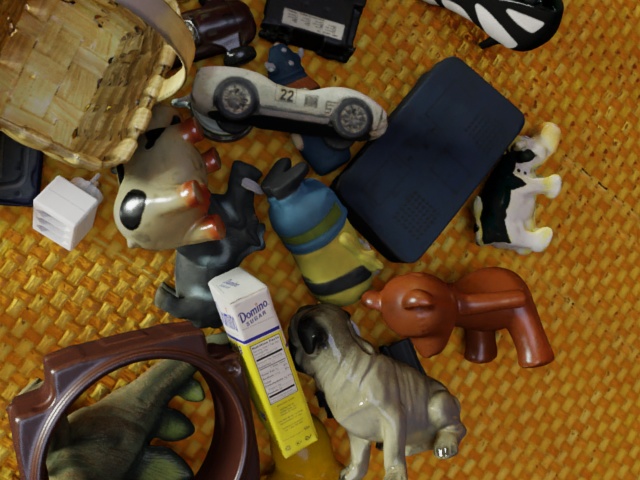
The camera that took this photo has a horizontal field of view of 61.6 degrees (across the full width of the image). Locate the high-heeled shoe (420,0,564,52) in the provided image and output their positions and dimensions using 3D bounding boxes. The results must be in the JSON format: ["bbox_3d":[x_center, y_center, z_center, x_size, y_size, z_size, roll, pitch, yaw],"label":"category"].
[{"bbox_3d":[0.172,-0.318,0.612,0.086,0.145,0.248,-39,99,-10],"label":"high-heeled shoe"}]

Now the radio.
[{"bbox_3d":[0.123,-0.095,0.641,0.131,0.073,0.229,41,81,-8],"label":"radio"}]

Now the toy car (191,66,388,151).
[{"bbox_3d":[-0.029,-0.133,0.549,0.202,0.073,0.056,7,87,-9],"label":"toy car"}]

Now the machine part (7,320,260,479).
[{"bbox_3d":[-0.164,0.187,0.497,0.201,0.087,0.201,-10,95,-31],"label":"machine part"}]

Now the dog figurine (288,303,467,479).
[{"bbox_3d":[0.064,0.142,0.577,0.172,0.121,0.190,-15,84,-47],"label":"dog figurine"}]

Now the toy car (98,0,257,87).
[{"bbox_3d":[-0.167,-0.216,0.591,0.202,0.053,0.089,-21,97,-12],"label":"toy car"}]

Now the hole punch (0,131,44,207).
[{"bbox_3d":[-0.351,-0.090,0.546,0.116,0.092,0.142,5,92,18],"label":"hole punch"}]

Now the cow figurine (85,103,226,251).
[{"bbox_3d":[-0.169,-0.071,0.542,0.127,0.085,0.195,-17,51,3],"label":"cow figurine"}]

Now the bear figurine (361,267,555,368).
[{"bbox_3d":[0.152,0.093,0.601,0.196,0.120,0.132,-8,87,-35],"label":"bear figurine"}]

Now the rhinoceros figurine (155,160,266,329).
[{"bbox_3d":[-0.116,0.003,0.591,0.112,0.073,0.190,15,87,-10],"label":"rhinoceros figurine"}]

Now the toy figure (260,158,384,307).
[{"bbox_3d":[-0.003,-0.003,0.595,0.089,0.082,0.180,-34,122,7],"label":"toy figure"}]

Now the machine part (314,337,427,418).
[{"bbox_3d":[0.063,0.173,0.647,0.139,0.039,0.084,-20,100,-12],"label":"machine part"}]

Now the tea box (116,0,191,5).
[{"bbox_3d":[-0.182,-0.296,0.527,0.098,0.169,0.068,-11,91,-10],"label":"tea box"}]

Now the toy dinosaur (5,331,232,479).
[{"bbox_3d":[-0.244,0.231,0.556,0.471,0.105,0.198,-46,106,-12],"label":"toy dinosaur"}]

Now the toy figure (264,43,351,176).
[{"bbox_3d":[-0.020,-0.149,0.618,0.058,0.064,0.154,-28,92,31],"label":"toy figure"}]

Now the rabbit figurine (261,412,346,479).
[{"bbox_3d":[-0.028,0.276,0.593,0.162,0.122,0.173,18,68,-5],"label":"rabbit figurine"}]

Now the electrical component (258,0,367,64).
[{"bbox_3d":[-0.003,-0.286,0.621,0.115,0.058,0.134,14,87,-13],"label":"electrical component"}]

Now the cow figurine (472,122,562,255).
[{"bbox_3d":[0.242,-0.069,0.669,0.098,0.068,0.167,10,88,-5],"label":"cow figurine"}]
